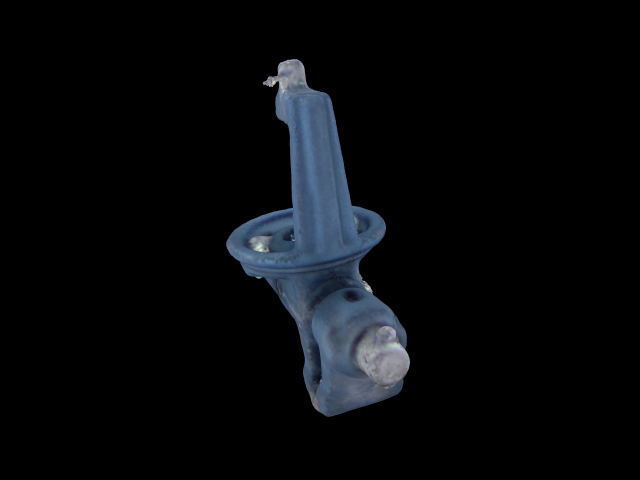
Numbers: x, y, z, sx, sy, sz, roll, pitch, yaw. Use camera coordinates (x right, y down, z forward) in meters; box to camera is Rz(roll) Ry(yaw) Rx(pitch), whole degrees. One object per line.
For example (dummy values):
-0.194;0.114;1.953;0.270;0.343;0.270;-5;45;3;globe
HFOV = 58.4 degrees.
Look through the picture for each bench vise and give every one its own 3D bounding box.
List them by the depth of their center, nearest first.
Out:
0.013;-0.003;0.406;0.122;0.220;0.206;-26;43;-31;bench vise
